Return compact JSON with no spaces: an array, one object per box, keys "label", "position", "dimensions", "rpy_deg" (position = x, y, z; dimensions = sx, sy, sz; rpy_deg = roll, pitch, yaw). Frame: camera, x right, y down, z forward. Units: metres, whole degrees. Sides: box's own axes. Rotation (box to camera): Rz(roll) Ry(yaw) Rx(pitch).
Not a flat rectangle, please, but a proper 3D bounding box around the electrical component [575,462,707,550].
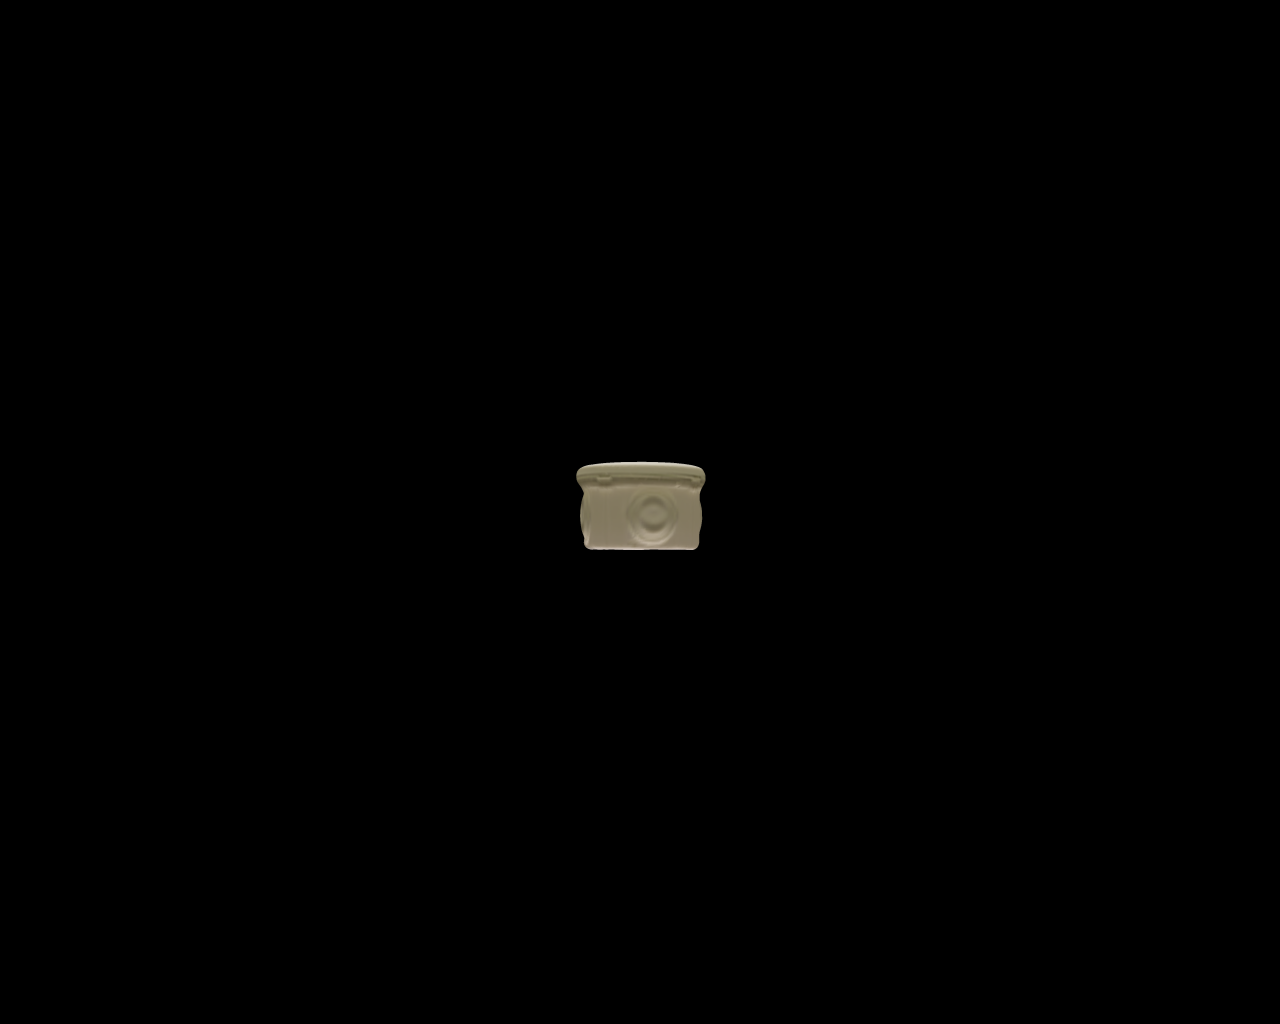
[{"label":"electrical component","position":[0.001,-0.003,0.650],"dimensions":[0.080,0.051,0.080],"rpy_deg":[0,-2,0]}]
